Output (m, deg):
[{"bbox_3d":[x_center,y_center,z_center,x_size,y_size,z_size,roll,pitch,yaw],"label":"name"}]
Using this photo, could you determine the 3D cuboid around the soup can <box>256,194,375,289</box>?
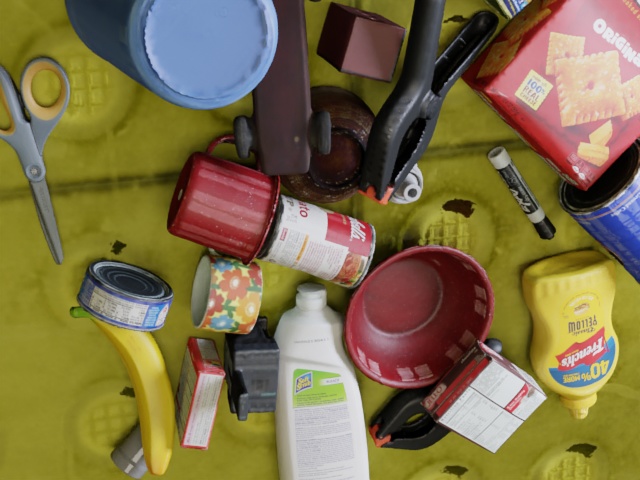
[{"bbox_3d":[-0.007,0.001,1.034,0.102,0.068,0.068,18,106,-20],"label":"soup can"}]

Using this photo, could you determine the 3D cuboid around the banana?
[{"bbox_3d":[-0.180,0.134,1.046,0.069,0.037,0.198,-35,111,-33],"label":"banana"}]

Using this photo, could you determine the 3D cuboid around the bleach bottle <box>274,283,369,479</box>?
[{"bbox_3d":[0.003,0.164,1.107,0.102,0.068,0.251,-7,111,-13],"label":"bleach bottle"}]

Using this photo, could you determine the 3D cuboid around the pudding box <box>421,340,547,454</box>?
[{"bbox_3d":[0.173,0.166,1.117,0.113,0.039,0.090,35,101,-37],"label":"pudding box"}]

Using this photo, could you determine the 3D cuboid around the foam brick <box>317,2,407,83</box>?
[{"bbox_3d":[0.037,-0.180,0.967,0.053,0.078,0.051,9,108,-21],"label":"foam brick"}]

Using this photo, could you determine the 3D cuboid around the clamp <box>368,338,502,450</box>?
[{"bbox_3d":[0.134,0.173,1.156,0.171,0.039,0.120,-15,115,-12],"label":"clamp"}]

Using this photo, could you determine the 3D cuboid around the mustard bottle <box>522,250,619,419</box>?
[{"bbox_3d":[0.275,0.110,1.157,0.096,0.058,0.191,-15,115,-11],"label":"mustard bottle"}]

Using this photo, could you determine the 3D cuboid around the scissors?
[{"bbox_3d":[-0.245,-0.079,0.969,0.096,0.016,0.201,-27,116,-3],"label":"scissors"}]

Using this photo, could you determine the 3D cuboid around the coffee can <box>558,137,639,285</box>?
[{"bbox_3d":[0.327,-0.027,1.090,0.140,0.103,0.103,40,97,-25],"label":"coffee can"}]

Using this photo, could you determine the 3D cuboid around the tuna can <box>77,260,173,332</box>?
[{"bbox_3d":[-0.182,0.052,1.000,0.086,0.086,0.034,16,105,-20],"label":"tuna can"}]

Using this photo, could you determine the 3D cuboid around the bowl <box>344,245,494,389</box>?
[{"bbox_3d":[0.094,0.070,1.093,0.162,0.055,0.162,-6,114,-14],"label":"bowl"}]

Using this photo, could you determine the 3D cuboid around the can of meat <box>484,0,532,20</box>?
[{"bbox_3d":[0.177,-0.259,0.967,0.084,0.057,0.102,-42,146,7],"label":"can of meat"}]

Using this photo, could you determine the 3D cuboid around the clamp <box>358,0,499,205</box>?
[{"bbox_3d":[0.087,-0.133,0.960,0.210,0.036,0.164,-62,155,5],"label":"clamp"}]

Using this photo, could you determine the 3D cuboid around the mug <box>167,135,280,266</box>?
[{"bbox_3d":[-0.089,-0.043,0.991,0.081,0.093,0.117,19,75,-15],"label":"mug"}]

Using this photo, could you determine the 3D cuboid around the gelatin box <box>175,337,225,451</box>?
[{"bbox_3d":[-0.121,0.153,1.063,0.030,0.073,0.089,8,109,-17],"label":"gelatin box"}]

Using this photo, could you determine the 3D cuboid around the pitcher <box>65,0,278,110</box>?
[{"bbox_3d":[-0.126,-0.185,0.830,0.149,0.243,0.145,-6,111,-19],"label":"pitcher"}]

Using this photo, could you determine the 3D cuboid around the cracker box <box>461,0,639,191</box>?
[{"bbox_3d":[0.269,-0.178,1.030,0.164,0.072,0.214,40,97,-25],"label":"cracker box"}]

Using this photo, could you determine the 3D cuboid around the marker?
[{"bbox_3d":[0.210,-0.046,1.098,0.020,0.020,0.121,-37,116,2],"label":"marker"}]
